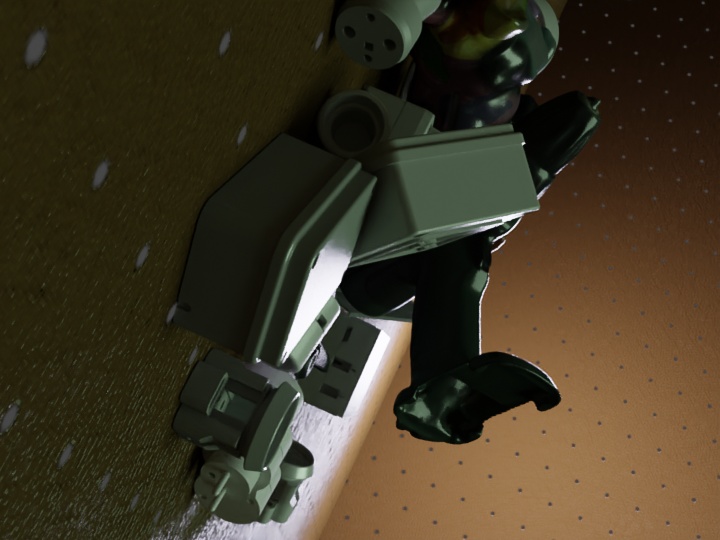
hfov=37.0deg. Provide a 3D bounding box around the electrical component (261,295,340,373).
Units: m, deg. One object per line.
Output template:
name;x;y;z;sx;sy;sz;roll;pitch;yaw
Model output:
electrical component;-0.048;0.031;0.668;0.047;0.055;0.055;-59;171;-22

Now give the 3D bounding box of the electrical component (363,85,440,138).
electrical component;0.011;-0.067;0.752;0.061;0.061;0.096;94;21;-71

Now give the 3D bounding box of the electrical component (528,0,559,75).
electrical component;0.144;-0.233;1.066;0.099;0.099;0.064;-68;167;14

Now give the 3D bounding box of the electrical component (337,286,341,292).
electrical component;0.000;0.000;0.877;0.043;0.062;0.043;15;90;-81

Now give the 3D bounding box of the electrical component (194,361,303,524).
electrical component;-0.084;0.131;0.733;0.073;0.052;0.138;-59;170;-47

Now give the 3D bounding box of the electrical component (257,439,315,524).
electrical component;-0.075;0.188;0.979;0.057;0.058;0.078;-65;174;15

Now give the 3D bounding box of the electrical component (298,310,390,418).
electrical component;-0.020;0.090;1.045;0.150;0.062;0.089;56;58;-82

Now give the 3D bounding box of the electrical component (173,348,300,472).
electrical component;-0.072;0.086;0.645;0.078;0.057;0.058;95;20;-70

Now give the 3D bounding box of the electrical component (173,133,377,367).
electrical component;-0.041;-0.012;0.553;0.113;0.057;0.078;-55;167;-58

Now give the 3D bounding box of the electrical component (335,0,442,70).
electrical component;0.016;-0.143;0.593;0.045;0.045;0.055;105;11;-53

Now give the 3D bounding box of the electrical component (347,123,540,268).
electrical component;0.031;-0.041;0.644;0.109;0.056;0.109;-13;176;-38

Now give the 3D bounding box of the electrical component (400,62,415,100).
electrical component;0.095;-0.191;0.922;0.052;0.074;0.138;46;68;-83

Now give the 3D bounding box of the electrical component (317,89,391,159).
electrical component;-0.005;-0.081;0.670;0.065;0.044;0.044;103;12;-81
